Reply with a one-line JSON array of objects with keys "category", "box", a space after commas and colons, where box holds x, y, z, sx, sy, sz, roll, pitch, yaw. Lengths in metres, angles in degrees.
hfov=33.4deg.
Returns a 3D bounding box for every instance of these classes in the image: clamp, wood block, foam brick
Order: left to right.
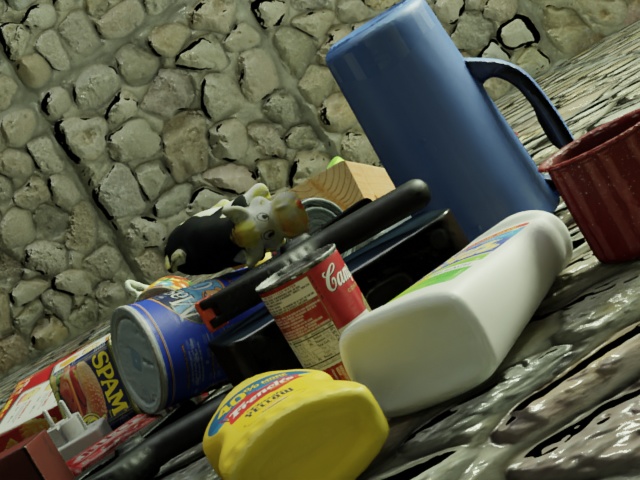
[{"category": "foam brick", "box": [-0.240, 0.208, 0.893, 0.051, 0.078, 0.053, -30, 3, 7]}, {"category": "clamp", "box": [-0.142, 0.176, 0.875, 0.171, 0.039, 0.120, -36, 0, -35]}, {"category": "clamp", "box": [-0.011, 0.012, 0.916, 0.210, 0.036, 0.164, -31, 3, -6]}, {"category": "wood block", "box": [0.044, -0.034, 1.303, 0.090, 0.091, 0.205, -29, -9, 17]}]

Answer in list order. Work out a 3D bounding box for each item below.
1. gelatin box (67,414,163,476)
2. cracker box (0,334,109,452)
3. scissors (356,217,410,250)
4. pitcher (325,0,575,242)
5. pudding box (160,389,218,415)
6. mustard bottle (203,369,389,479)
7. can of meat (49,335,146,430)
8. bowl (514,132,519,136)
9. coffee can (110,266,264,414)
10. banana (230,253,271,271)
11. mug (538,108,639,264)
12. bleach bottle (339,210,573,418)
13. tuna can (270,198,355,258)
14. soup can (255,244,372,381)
[{"category": "gelatin box", "box": [-0.186, 0.195, 0.983, 0.089, 0.030, 0.073, -32, 6, -26]}, {"category": "cracker box", "box": [-0.273, 0.183, 1.242, 0.214, 0.072, 0.164, -28, 16, 11]}, {"category": "scissors", "box": [0.074, -0.013, 1.093, 0.096, 0.016, 0.202, -33, 4, -11]}, {"category": "pitcher", "box": [0.120, -0.106, 1.003, 0.149, 0.243, 0.145, -39, 12, -27]}, {"category": "pudding box", "box": [-0.141, 0.122, 1.091, 0.039, 0.090, 0.113, -25, 8, 38]}, {"category": "mustard bottle", "box": [-0.026, 0.120, 0.679, 0.096, 0.058, 0.192, -32, 5, -12]}, {"category": "can of meat", "box": [-0.222, 0.162, 1.106, 0.084, 0.102, 0.057, -32, -22, 11]}, {"category": "bowl", "box": [0.189, -0.073, 1.341, 0.162, 0.055, 0.162, -29, 5, 3]}, {"category": "coffee can", "box": [-0.112, 0.092, 1.003, 0.140, 0.103, 0.103, -18, -2, -31]}, {"category": "banana", "box": [-0.022, 0.041, 1.173, 0.070, 0.037, 0.197, -8, -16, 29]}, {"category": "mug", "box": [0.218, -0.039, 0.728, 0.093, 0.081, 0.117, -34, 7, -40]}, {"category": "bleach bottle", "box": [0.112, 0.033, 0.742, 0.103, 0.068, 0.250, -26, 4, 32]}, {"category": "tuna can", "box": [-0.007, 0.001, 1.070, 0.086, 0.086, 0.034, -33, 7, -34]}, {"category": "soup can", "box": [0.006, 0.063, 0.792, 0.068, 0.102, 0.068, -30, 5, 3]}]
